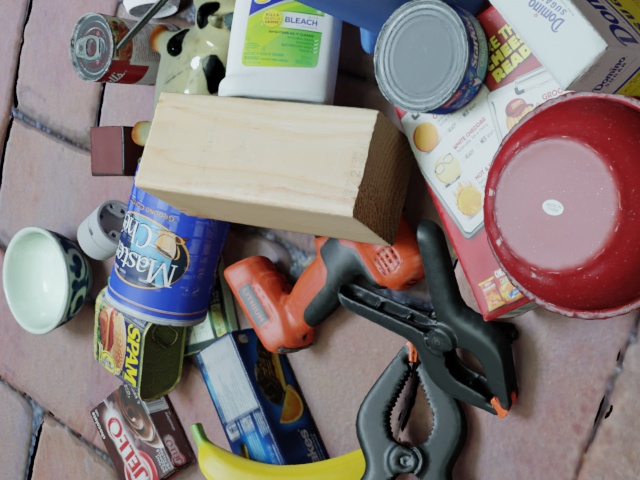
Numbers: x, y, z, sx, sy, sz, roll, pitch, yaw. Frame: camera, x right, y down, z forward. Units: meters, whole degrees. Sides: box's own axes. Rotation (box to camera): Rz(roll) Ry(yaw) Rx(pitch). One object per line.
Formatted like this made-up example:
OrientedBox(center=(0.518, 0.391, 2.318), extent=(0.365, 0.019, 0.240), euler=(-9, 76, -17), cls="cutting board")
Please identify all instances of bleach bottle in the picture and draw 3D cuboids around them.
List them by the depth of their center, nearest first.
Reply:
OrientedBox(center=(-0.028, -0.237, 0.934), extent=(0.102, 0.068, 0.251), euler=(4, 80, 0), cls="bleach bottle")

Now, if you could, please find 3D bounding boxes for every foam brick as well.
OrientedBox(center=(-0.191, -0.092, 1.107), extent=(0.053, 0.078, 0.051), euler=(2, 94, 38), cls="foam brick")

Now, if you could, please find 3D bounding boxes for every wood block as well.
OrientedBox(center=(-0.037, -0.061, 0.890), extent=(0.206, 0.090, 0.090), euler=(9, 79, 28), cls="wood block")

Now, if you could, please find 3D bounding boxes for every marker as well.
OrientedBox(center=(0.112, 0.071, 0.900), extent=(0.121, 0.020, 0.020), euler=(8, 98, 39), cls="marker")

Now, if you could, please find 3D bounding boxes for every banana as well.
OrientedBox(center=(-0.024, 0.204, 0.945), extent=(0.198, 0.037, 0.069), euler=(4, 78, 6), cls="banana")

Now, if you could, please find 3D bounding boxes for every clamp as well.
OrientedBox(center=(0.103, 0.066, 0.860), extent=(0.171, 0.039, 0.120), euler=(41, 135, 4), cls="clamp")
OrientedBox(center=(0.065, 0.192, 0.902), extent=(0.165, 0.036, 0.210), euler=(-5, 79, 11), cls="clamp")

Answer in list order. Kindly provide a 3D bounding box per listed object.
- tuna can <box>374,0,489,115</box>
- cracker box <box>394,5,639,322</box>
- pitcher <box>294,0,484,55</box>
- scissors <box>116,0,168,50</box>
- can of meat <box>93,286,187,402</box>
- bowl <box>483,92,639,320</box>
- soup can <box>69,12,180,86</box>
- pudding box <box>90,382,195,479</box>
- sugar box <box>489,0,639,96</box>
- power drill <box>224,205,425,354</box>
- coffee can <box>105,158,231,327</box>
OrientedBox(center=(0.085, -0.138, 0.808), extent=(0.086, 0.033, 0.086), euler=(1, 91, 40), cls="tuna can")
OrientedBox(center=(0.164, -0.067, 0.813), extent=(0.164, 0.071, 0.214), euler=(-32, 72, 36), cls="cracker box")
OrientedBox(center=(0.020, -0.243, 0.810), extent=(0.145, 0.242, 0.149), euler=(-9, 80, 41), cls="pitcher")
OrientedBox(center=(-0.115, -0.260, 1.016), extent=(0.016, 0.096, 0.202), euler=(46, 120, -2), cls="scissors")
OrientedBox(center=(-0.188, 0.102, 1.105), extent=(0.084, 0.057, 0.102), euler=(29, 123, 34), cls="can of meat")
OrientedBox(center=(0.171, -0.024, 0.727), extent=(0.162, 0.055, 0.162), euler=(1, 92, 37), cls="bowl")
OrientedBox(center=(-0.193, -0.192, 1.083), extent=(0.069, 0.102, 0.068), euler=(4, 95, 40), cls="soup can")
OrientedBox(center=(-0.193, 0.212, 1.154), extent=(0.090, 0.039, 0.113), euler=(-40, 68, 35), cls="pudding box")
OrientedBox(center=(0.194, -0.142, 0.713), extent=(0.048, 0.175, 0.093), euler=(-48, 64, 32), cls="sugar box")
OrientedBox(center=(-0.006, 0.001, 0.970), extent=(0.188, 0.057, 0.184), euler=(-44, 65, 33), cls="power drill")
OrientedBox(center=(-0.143, 0.000, 1.039), extent=(0.103, 0.102, 0.140), euler=(26, 107, 36), cls="coffee can")
